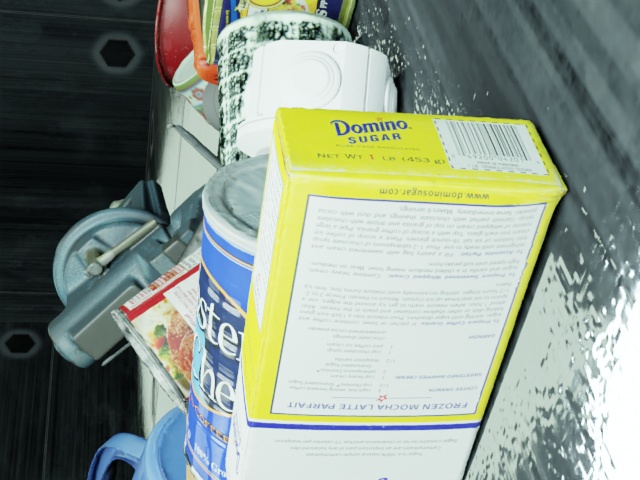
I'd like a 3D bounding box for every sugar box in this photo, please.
[{"bbox_3d":[0.019,0.037,0.395,0.048,0.093,0.176,-100,17,-48],"label":"sugar box"}]

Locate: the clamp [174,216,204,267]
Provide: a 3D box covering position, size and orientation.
[{"bbox_3d":[-0.049,-0.020,0.705,0.171,0.039,0.120,-57,-12,-31],"label":"clamp"}]

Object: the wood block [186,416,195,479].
[{"bbox_3d":[-0.032,0.143,0.626,0.091,0.090,0.206,114,155,-64],"label":"wood block"}]

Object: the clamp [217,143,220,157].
[{"bbox_3d":[-0.080,-0.074,1.000,0.210,0.036,0.164,-140,58,-72],"label":"clamp"}]

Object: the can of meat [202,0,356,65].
[{"bbox_3d":[-0.026,-0.150,0.656,0.102,0.084,0.057,107,161,-52],"label":"can of meat"}]

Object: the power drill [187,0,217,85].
[{"bbox_3d":[-0.076,-0.226,0.742,0.187,0.057,0.184,88,174,-70],"label":"power drill"}]

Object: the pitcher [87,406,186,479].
[{"bbox_3d":[-0.111,0.223,0.870,0.243,0.149,0.145,112,157,-50],"label":"pitcher"}]

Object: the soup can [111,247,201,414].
[{"bbox_3d":[-0.052,0.037,0.580,0.068,0.102,0.068,49,164,18],"label":"soup can"}]

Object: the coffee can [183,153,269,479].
[{"bbox_3d":[-0.008,0.043,0.495,0.103,0.102,0.140,-109,23,-59],"label":"coffee can"}]

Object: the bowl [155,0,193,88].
[{"bbox_3d":[-0.100,-0.218,1.010,0.162,0.055,0.162,16,-90,-80],"label":"bowl"}]
